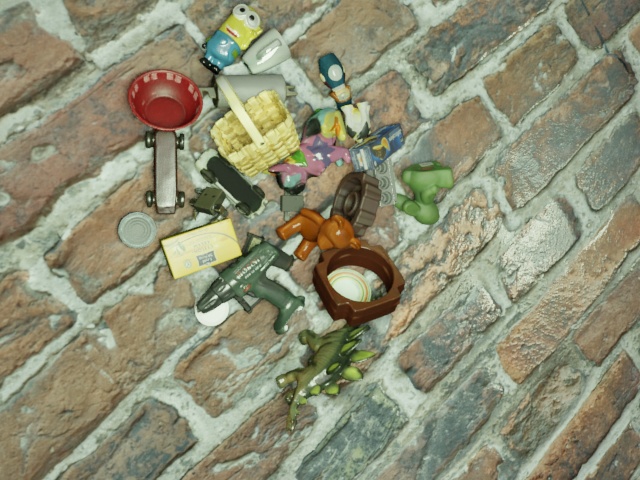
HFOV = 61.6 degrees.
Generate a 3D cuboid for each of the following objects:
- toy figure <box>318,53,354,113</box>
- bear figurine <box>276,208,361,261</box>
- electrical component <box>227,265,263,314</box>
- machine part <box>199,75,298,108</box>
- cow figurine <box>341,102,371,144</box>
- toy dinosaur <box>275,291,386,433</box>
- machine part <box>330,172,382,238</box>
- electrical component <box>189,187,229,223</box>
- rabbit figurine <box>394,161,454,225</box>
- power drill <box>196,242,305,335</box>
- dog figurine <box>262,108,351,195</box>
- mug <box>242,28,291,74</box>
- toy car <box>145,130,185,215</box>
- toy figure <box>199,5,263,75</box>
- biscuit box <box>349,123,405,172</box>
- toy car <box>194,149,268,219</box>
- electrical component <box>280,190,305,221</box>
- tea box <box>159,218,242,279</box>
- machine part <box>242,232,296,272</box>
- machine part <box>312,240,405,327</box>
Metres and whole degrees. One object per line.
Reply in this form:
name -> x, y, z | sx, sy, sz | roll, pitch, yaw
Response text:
toy figure -> 0.043, -0.400, 1.387 | 0.064, 0.058, 0.154 | -19, 105, 19
bear figurine -> 0.000, -0.007, 1.311 | 0.132, 0.196, 0.120 | -44, 121, -10
electrical component -> -0.190, 0.115, 1.331 | 0.075, 0.048, 0.119 | -39, 108, -16
machine part -> -0.171, -0.358, 1.291 | 0.243, 0.079, 0.079 | -7, 96, -20
cow figurine -> 0.098, -0.292, 1.358 | 0.068, 0.167, 0.098 | -8, 96, 9
toy dinosaur -> 0.037, 0.284, 1.354 | 0.105, 0.199, 0.471 | 61, 40, -26
machine part -> 0.090, -0.088, 1.366 | 0.056, 0.179, 0.179 | 18, 87, -24
electrical component -> -0.261, -0.082, 1.264 | 0.045, 0.102, 0.078 | 68, 37, -50
rabbit figurine -> 0.286, -0.115, 1.474 | 0.159, 0.121, 0.170 | -14, 114, -18
power drill -> -0.152, 0.135, 1.286 | 0.207, 0.086, 0.232 | 42, 75, -12
dog figurine -> -0.040, -0.218, 1.338 | 0.219, 0.108, 0.191 | -18, 101, -18
mug -> -0.131, -0.444, 1.290 | 0.107, 0.110, 0.080 | -37, 111, -1
toy car -> -0.357, -0.159, 1.241 | 0.089, 0.053, 0.202 | -2, 90, -17
toy figure -> -0.212, -0.474, 1.266 | 0.082, 0.089, 0.180 | 37, 88, -33
biscuit box -> 0.151, -0.240, 1.383 | 0.203, 0.059, 0.062 | -43, 122, -48
toy car -> -0.212, -0.135, 1.301 | 0.201, 0.056, 0.073 | 44, 71, -20
electrical component -> -0.070, -0.094, 1.378 | 0.063, 0.021, 0.094 | 0, 93, -22
tea box -> -0.284, 0.017, 1.275 | 0.170, 0.068, 0.098 | -22, 101, -20
machine part -> -0.130, 0.037, 1.356 | 0.139, 0.039, 0.084 | 21, 77, -20
machine part -> 0.096, 0.108, 1.370 | 0.201, 0.202, 0.087 | -16, 143, -21
